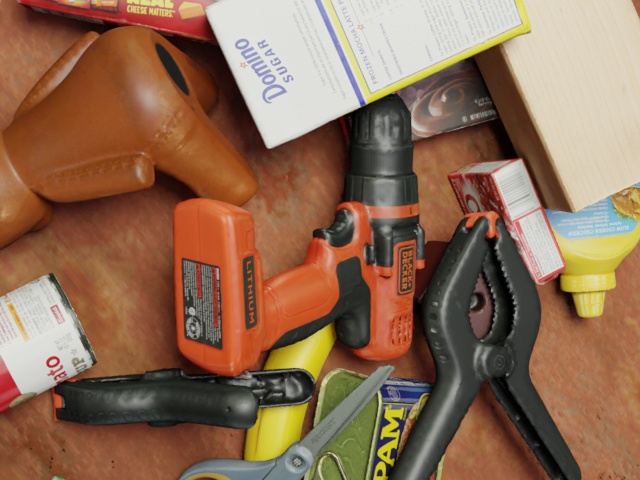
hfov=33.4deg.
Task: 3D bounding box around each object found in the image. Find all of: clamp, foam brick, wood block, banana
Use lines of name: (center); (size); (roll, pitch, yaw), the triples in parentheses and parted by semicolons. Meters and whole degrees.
clamp: (-0.089, 0.101, 0.691); (0.172, 0.120, 0.039); (-1, 84, 27)
foam brick: (0.103, 0.043, 0.774); (0.078, 0.051, 0.053); (35, 81, -16)
wood block: (0.157, -0.132, 0.715); (0.091, 0.090, 0.206); (-25, 95, -1)
banana: (-0.019, 0.123, 0.749); (0.069, 0.037, 0.198); (6, 92, -43)
clamp: (0.119, 0.087, 0.731); (0.164, 0.036, 0.210); (7, 86, -30)

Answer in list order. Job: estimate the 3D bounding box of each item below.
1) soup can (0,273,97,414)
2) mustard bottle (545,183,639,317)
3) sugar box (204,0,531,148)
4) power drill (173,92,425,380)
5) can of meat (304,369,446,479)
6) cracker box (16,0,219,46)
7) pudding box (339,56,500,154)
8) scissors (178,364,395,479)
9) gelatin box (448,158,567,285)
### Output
soup can: (-0.201, 0.072, 0.671); (0.102, 0.069, 0.068); (-27, 99, -16)
mustard bottle: (0.195, -0.038, 0.798); (0.096, 0.058, 0.191); (-6, 93, -16)
sugar box: (0.029, -0.133, 0.642); (0.176, 0.048, 0.093); (-23, 100, 3)
power drill: (-0.004, 0.001, 0.675); (0.187, 0.057, 0.184); (-11, 104, -44)
can of meat: (0.042, 0.144, 0.742); (0.083, 0.058, 0.102); (11, 89, -44)
cracker box: (-0.090, -0.237, 0.672); (0.164, 0.072, 0.214); (9, 97, -8)
pudding box: (0.064, -0.116, 0.764); (0.113, 0.039, 0.090); (-17, 95, -17)
scissors: (-0.034, 0.139, 0.701); (0.096, 0.016, 0.202); (26, 116, 4)
gelatin box: (0.134, -0.013, 0.772); (0.030, 0.073, 0.089); (-27, 100, -14)
